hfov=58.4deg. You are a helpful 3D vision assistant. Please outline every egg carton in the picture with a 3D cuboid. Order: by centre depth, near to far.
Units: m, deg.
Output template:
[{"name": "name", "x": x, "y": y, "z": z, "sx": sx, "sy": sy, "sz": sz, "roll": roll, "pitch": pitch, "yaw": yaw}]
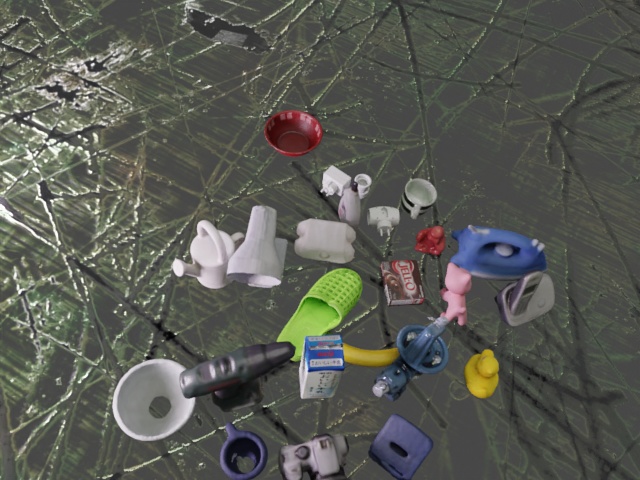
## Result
[{"name": "egg carton", "x": 0.013, "y": 0.005, "z": 1.427, "sx": 0.150, "sy": 0.069, "sz": 0.107, "roll": 7, "pitch": 59, "yaw": -1}]

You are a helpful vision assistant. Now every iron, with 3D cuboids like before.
[{"name": "iron", "x": 0.462, "y": 0.021, "z": 1.420, "sx": 0.258, "sy": 0.141, "sz": 0.118, "roll": 9, "pitch": 59, "yaw": 0}]

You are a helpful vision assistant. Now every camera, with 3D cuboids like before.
[{"name": "camera", "x": -0.002, "y": 0.465, "z": 1.132, "sx": 0.143, "sy": 0.101, "sz": 0.136, "roll": -11, "pitch": 61, "yaw": -12}]

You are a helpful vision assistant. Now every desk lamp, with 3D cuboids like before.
[{"name": "desk lamp", "x": -0.137, "y": 0.032, "z": 1.311, "sx": 0.118, "sy": 0.213, "sz": 0.203, "roll": 7, "pitch": 59, "yaw": -1}]

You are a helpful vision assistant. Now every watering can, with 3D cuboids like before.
[{"name": "watering can", "x": -0.249, "y": 0.031, "z": 1.312, "sx": 0.100, "sy": 0.194, "sz": 0.173, "roll": 28, "pitch": 61, "yaw": 11}]

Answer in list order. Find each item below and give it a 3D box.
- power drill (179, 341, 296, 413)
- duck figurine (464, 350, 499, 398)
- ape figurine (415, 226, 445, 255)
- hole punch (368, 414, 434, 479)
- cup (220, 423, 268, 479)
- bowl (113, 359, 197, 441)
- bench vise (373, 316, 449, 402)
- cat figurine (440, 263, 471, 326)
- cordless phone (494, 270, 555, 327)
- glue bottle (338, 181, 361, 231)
[{"name": "power drill", "x": -0.163, "y": 0.278, "z": 1.164, "sx": 0.230, "sy": 0.208, "sz": 0.075, "roll": -14, "pitch": 61, "yaw": -13}, {"name": "duck figurine", "x": 0.369, "y": 0.295, "z": 1.279, "sx": 0.077, "sy": 0.086, "sz": 0.104, "roll": 11, "pitch": 59, "yaw": 1}, {"name": "ape figurine", "x": 0.287, "y": -0.005, "z": 1.447, "sx": 0.076, "sy": 0.092, "sz": 0.077, "roll": -29, "pitch": 66, "yaw": -20}, {"name": "hole punch", "x": 0.166, "y": 0.430, "z": 1.175, "sx": 0.108, "sy": 0.091, "sz": 0.101, "roll": 34, "pitch": 62, "yaw": 14}, {"name": "cup", "x": -0.157, "y": 0.426, "z": 1.143, "sx": 0.092, "sy": 0.095, "sz": 0.117, "roll": -26, "pitch": 65, "yaw": -19}, {"name": "bowl", "x": -0.336, "y": 0.338, "z": 1.190, "sx": 0.167, "sy": 0.075, "sz": 0.167, "roll": 3, "pitch": 59, "yaw": -4}, {"name": "bench vise", "x": 0.206, "y": 0.254, "z": 1.209, "sx": 0.121, "sy": 0.220, "sz": 0.208, "roll": 28, "pitch": 60, "yaw": 11}, {"name": "cat figurine", "x": 0.329, "y": 0.123, "z": 1.359, "sx": 0.067, "sy": 0.118, "sz": 0.128, "roll": 3, "pitch": 59, "yaw": -3}, {"name": "cordless phone", "x": 0.501, "y": 0.117, "z": 1.341, "sx": 0.148, "sy": 0.185, "sz": 0.094, "roll": -22, "pitch": 63, "yaw": -17}, {"name": "glue bottle", "x": 0.078, "y": -0.093, "z": 1.432, "sx": 0.037, "sy": 0.173, "sz": 0.078, "roll": -15, "pitch": 61, "yaw": -14}]
